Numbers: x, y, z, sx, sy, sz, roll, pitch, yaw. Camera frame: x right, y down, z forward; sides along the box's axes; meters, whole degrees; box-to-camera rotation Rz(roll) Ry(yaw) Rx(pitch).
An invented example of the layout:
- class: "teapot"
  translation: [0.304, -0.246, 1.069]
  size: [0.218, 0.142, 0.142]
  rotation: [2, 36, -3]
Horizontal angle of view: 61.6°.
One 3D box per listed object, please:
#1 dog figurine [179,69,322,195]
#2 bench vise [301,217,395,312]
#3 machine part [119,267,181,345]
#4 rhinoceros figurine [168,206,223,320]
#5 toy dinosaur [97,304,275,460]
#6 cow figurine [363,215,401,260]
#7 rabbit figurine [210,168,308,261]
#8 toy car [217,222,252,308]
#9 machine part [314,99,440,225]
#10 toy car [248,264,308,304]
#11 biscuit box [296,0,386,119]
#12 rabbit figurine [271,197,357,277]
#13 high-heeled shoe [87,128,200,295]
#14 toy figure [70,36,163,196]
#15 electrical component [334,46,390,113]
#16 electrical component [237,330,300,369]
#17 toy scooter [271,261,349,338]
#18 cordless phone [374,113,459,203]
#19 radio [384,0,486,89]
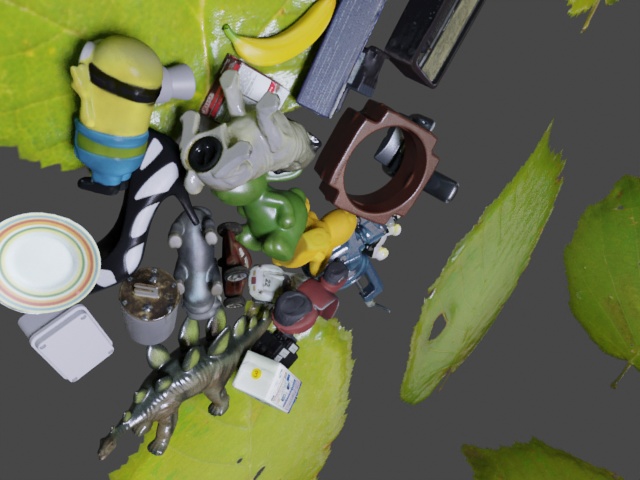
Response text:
- class: "dog figurine"
  translation: [-0.088, -0.110, 0.731]
  size: [0.172, 0.121, 0.190]
  rotation: [-44, 153, 2]
- class: "bench vise"
  translation: [0.083, 0.046, 1.164]
  size: [0.224, 0.129, 0.240]
  rotation: [-38, 123, -12]
- class: "machine part"
  translation: [-0.242, 0.099, 0.767]
  size: [0.079, 0.079, 0.243]
  rotation: [-37, 173, -27]
- class: "rhinoceros figurine"
  translation: [-0.192, 0.044, 0.829]
  size: [0.073, 0.112, 0.190]
  rotation: [-8, 116, -15]
- class: "toy dinosaur"
  translation: [-0.210, 0.229, 0.987]
  size: [0.471, 0.105, 0.198]
  rotation: [-34, 141, -50]
- class: "cow figurine"
  translation: [0.139, -0.036, 1.249]
  size: [0.098, 0.068, 0.167]
  rotation: [10, 111, -51]
- class: "rabbit figurine"
  translation: [-0.090, -0.067, 0.849]
  size: [0.159, 0.121, 0.170]
  rotation: [-54, 135, -7]
- class: "toy car"
  translation: [-0.136, 0.043, 0.859]
  size: [0.053, 0.089, 0.202]
  rotation: [-4, 155, -13]
- class: "machine part"
  translation: [0.106, -0.143, 1.006]
  size: [0.201, 0.087, 0.201]
  rotation: [19, 111, -33]
- class: "toy car"
  translation: [-0.073, 0.095, 1.055]
  size: [0.201, 0.056, 0.073]
  rotation: [25, 61, -58]
- class: "biscuit box"
  translation: [0.033, -0.291, 0.824]
  size: [0.202, 0.063, 0.059]
  rotation: [-63, -175, 15]
- class: "rabbit figurine"
  translation: [-0.002, -0.003, 1.019]
  size: [0.173, 0.122, 0.162]
  rotation: [-22, 145, -37]
- class: "high-heeled shoe"
  translation: [-0.271, -0.030, 0.689]
  size: [0.249, 0.086, 0.145]
  rotation: [-32, 114, -8]
- class: "toy figure"
  translation: [-0.228, -0.138, 0.605]
  size: [0.089, 0.082, 0.180]
  rotation: [5, 118, -17]
- class: "electrical component"
  translation: [0.055, -0.265, 0.887]
  size: [0.047, 0.075, 0.119]
  rotation: [2, 115, -55]
- class: "electrical component"
  translation: [-0.108, 0.262, 1.206]
  size: [0.134, 0.058, 0.114]
  rotation: [-48, 151, -11]
- class: "toy scooter"
  translation: [-0.017, 0.127, 1.023]
  size: [0.184, 0.075, 0.135]
  rotation: [-36, 154, -29]
- class: "cordless phone"
  translation: [0.219, -0.169, 1.102]
  size: [0.088, 0.184, 0.146]
  rotation: [10, 112, -58]
- class: "radio"
  translation: [0.217, -0.405, 0.974]
  size: [0.131, 0.073, 0.229]
  rotation: [8, 113, -57]
